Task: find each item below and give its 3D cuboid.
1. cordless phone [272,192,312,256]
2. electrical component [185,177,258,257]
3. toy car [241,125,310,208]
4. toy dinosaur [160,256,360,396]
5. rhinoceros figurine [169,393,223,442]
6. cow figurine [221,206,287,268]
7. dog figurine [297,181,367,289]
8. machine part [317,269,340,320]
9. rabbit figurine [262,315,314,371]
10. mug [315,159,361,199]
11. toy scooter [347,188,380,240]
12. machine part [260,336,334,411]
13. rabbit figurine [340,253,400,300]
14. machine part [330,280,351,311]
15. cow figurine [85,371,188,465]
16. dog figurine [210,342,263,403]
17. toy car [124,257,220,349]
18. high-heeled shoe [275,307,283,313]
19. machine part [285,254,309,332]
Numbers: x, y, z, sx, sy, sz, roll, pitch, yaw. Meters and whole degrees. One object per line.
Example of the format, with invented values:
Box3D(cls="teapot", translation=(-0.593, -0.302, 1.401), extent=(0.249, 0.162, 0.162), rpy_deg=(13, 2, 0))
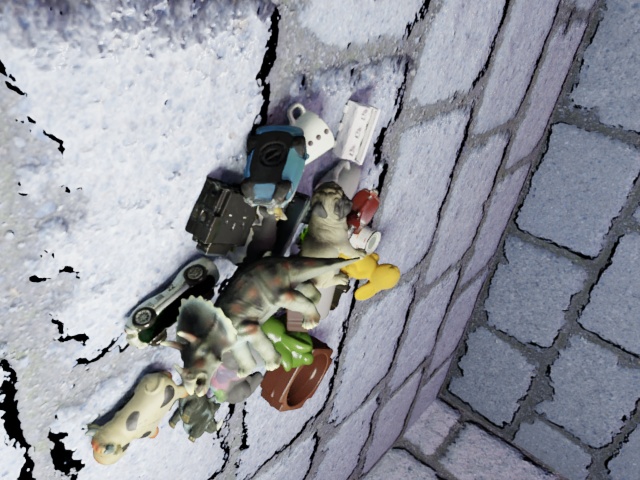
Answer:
Box3D(cls="cordless phone", translation=(-0.039, -0.024, 1.145), extent=(0.184, 0.089, 0.146), rpy_deg=(14, 105, -56))
Box3D(cls="electrical component", translation=(-0.173, -0.037, 0.964), extent=(0.115, 0.058, 0.134), rpy_deg=(6, 111, -58))
Box3D(cls="toy car", translation=(-0.074, -0.119, 0.958), extent=(0.102, 0.109, 0.161), rpy_deg=(60, 36, -63))
Box3D(cls="toy dinosaur", translation=(-0.108, 0.108, 0.963), extent=(0.405, 0.131, 0.192), rpy_deg=(-48, 111, -26))
Box3D(cls="rhinoceros figurine", translation=(-0.274, 0.378, 1.187), extent=(0.112, 0.073, 0.190), rpy_deg=(-53, 151, -35))
Box3D(cls="cow figurine", translation=(-0.115, -0.019, 1.033), extent=(0.068, 0.098, 0.167), rpy_deg=(18, 102, -57))
Box3D(cls="dog figurine", translation=(-0.004, -0.006, 1.061), extent=(0.172, 0.121, 0.190), rpy_deg=(-53, 144, -24))
Box3D(cls="machine part", translation=(0.001, 0.118, 1.371), extent=(0.079, 0.079, 0.243), rpy_deg=(-26, 138, -46))
Box3D(cls="rabbit figurine", translation=(-0.097, 0.244, 1.282), extent=(0.121, 0.159, 0.170), rpy_deg=(-47, 135, -3))
Box3D(cls="mug", translation=(0.047, -0.137, 1.210), extent=(0.107, 0.081, 0.109), rpy_deg=(-52, 153, -38))
Box3D(cls="toy scooter", translation=(0.085, -0.068, 1.262), extent=(0.135, 0.075, 0.184), rpy_deg=(-53, -172, 6))
Box3D(cls="machine part", translation=(-0.064, 0.366, 1.493), extent=(0.201, 0.087, 0.201), rpy_deg=(-60, 152, 3))
Box3D(cls="rabbit figurine", translation=(0.133, 0.085, 1.454), extent=(0.122, 0.173, 0.162), rpy_deg=(-25, 132, -53))
Box3D(cls="machine part", translation=(0.037, 0.143, 1.468), extent=(0.138, 0.084, 0.039), rpy_deg=(106, -3, -47))
Box3D(cls="cow figurine", translation=(-0.347, 0.333, 1.004), extent=(0.195, 0.086, 0.127), rpy_deg=(-52, 157, -10))
Box3D(cls="dog figurine", translation=(-0.205, 0.246, 1.132), extent=(0.191, 0.109, 0.219), rpy_deg=(-58, 148, -5))
Box3D(cls="toy car", translation=(-0.263, 0.113, 0.962), extent=(0.202, 0.056, 0.073), rpy_deg=(-43, 147, -25))
Box3D(cls="high-heeled shoe", translation=(-0.090, 0.132, 1.164), extent=(0.086, 0.145, 0.248), rpy_deg=(-54, 150, -9))
Box3D(cls="machine part", translation=(-0.050, 0.119, 1.220), extent=(0.179, 0.056, 0.179), rpy_deg=(-177, -92, -87))
